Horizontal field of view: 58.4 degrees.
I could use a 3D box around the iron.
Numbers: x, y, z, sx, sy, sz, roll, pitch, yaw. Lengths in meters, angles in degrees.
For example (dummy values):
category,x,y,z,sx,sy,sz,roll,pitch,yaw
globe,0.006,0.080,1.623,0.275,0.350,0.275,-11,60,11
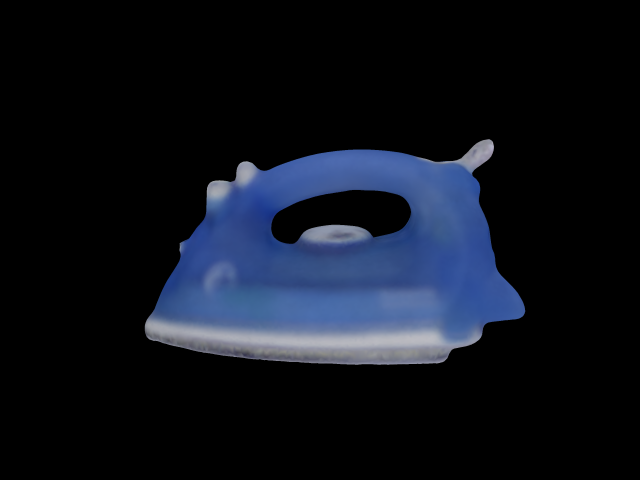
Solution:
category,x,y,z,sx,sy,sz,roll,pitch,yaw
iron,0.004,0.001,0.400,0.258,0.141,0.118,0,11,-2
